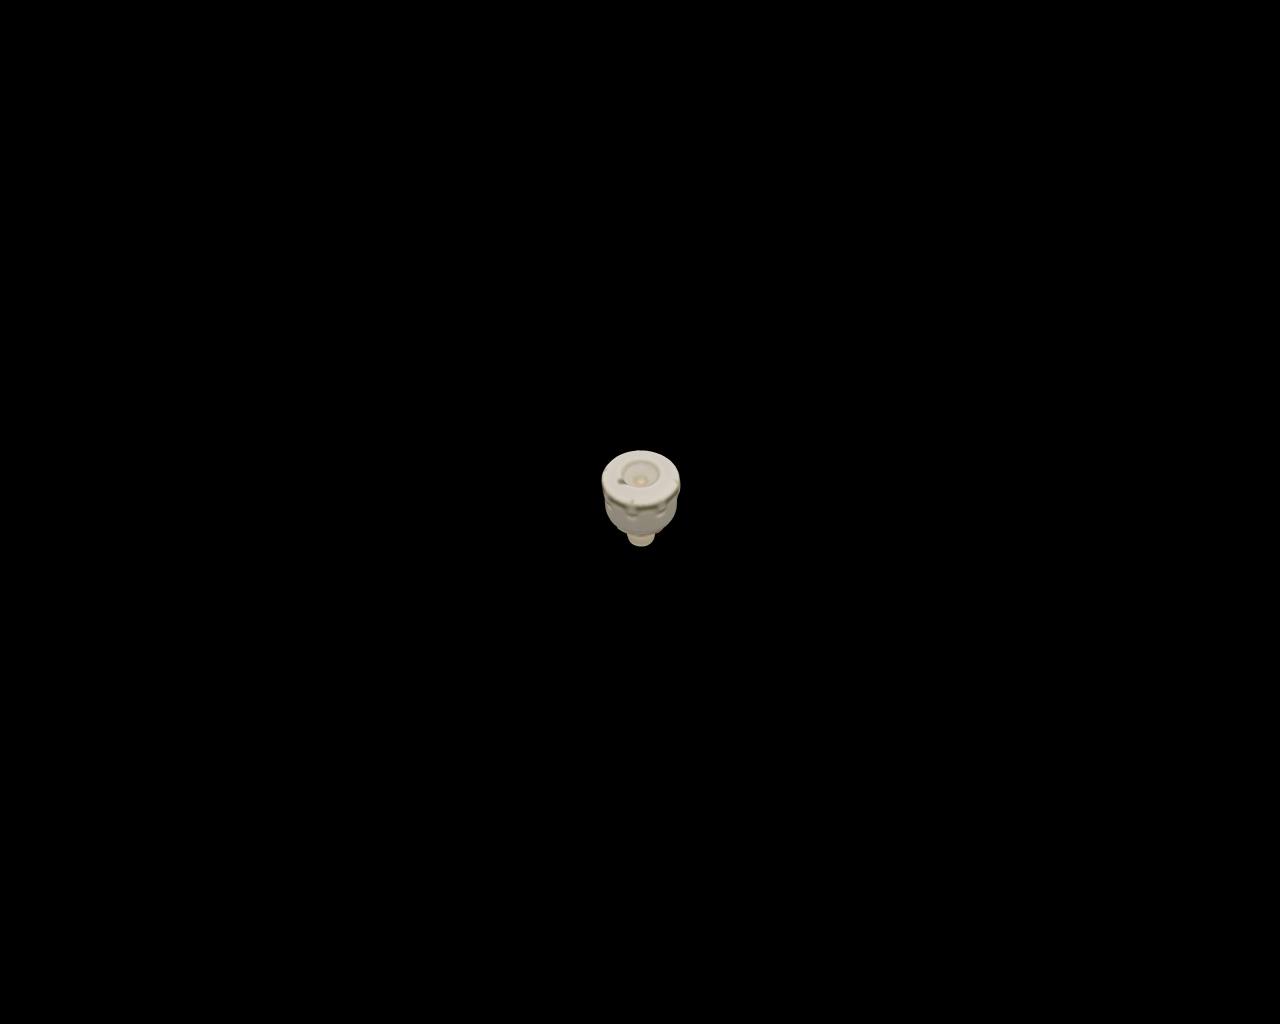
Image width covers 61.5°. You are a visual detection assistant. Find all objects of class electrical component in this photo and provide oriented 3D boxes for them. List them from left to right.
[{"bbox_3d":[0.001,-0.003,0.650,0.048,0.048,0.062,0,-43,0],"label":"electrical component"}]
